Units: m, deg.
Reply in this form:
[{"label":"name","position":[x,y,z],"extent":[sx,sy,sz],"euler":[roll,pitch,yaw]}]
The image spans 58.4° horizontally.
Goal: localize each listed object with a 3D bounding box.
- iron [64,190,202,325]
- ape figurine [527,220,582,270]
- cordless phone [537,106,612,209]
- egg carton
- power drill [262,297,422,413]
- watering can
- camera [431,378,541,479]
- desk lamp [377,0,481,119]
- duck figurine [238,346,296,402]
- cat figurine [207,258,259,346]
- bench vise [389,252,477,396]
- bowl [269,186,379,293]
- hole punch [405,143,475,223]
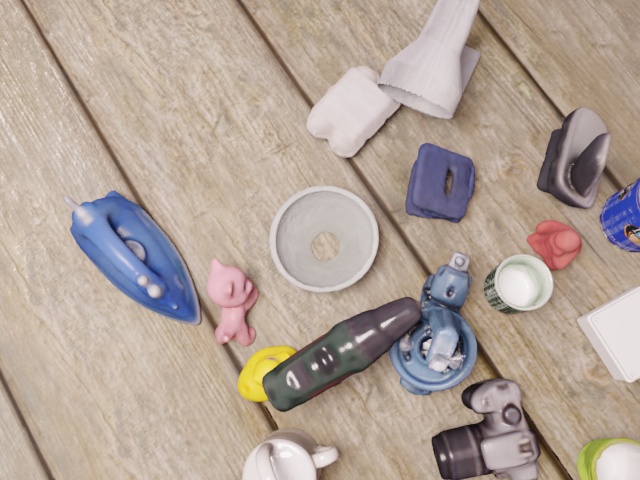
[{"label":"iron","position":[-0.285,0.030,0.874],"extent":[0.258,0.141,0.119],"euler":[44,85,11]},{"label":"ape figurine","position":[0.362,0.005,0.863],"extent":[0.076,0.092,0.078],"euler":[3,79,5]},{"label":"cordless phone","position":[0.399,-0.136,0.841],"extent":[0.094,0.185,0.148],"euler":[14,80,7]},{"label":"egg carton","position":[0.055,-0.211,0.938],"extent":[0.107,0.069,0.150],"euler":[41,84,10]},{"label":"power drill","position":[0.033,0.154,0.794],"extent":[0.229,0.208,0.075],"euler":[-32,78,-3]},{"label":"watering can","position":[-0.059,0.323,0.774],"extent":[0.173,0.194,0.101],"euler":[-43,79,-5]},{"label":"camera","position":[0.228,0.280,0.811],"extent":[0.137,0.101,0.143],"euler":[-13,78,1]},{"label":"desk lamp","position":[0.174,-0.266,0.868],"extent":[0.118,0.213,0.203],"euler":[25,81,9]},{"label":"duck figurine","position":[-0.079,0.200,0.855],"extent":[0.104,0.086,0.077],"euler":[-33,78,-3]},{"label":"cat figurine","position":[-0.136,0.094,0.864],"extent":[0.067,0.118,0.128],"euler":[0,79,4]},{"label":"bench vise","position":[0.157,0.112,0.789],"extent":[0.121,0.220,0.207],"euler":[1,79,4]},{"label":"bowl","position":[0.008,0.003,0.895],"extent":[0.167,0.075,0.167],"euler":[-1,79,4]},{"label":"hole punch","position":[0.190,-0.089,0.893],"extent":[0.101,0.091,0.109],"euler":[10,79,6]}]
